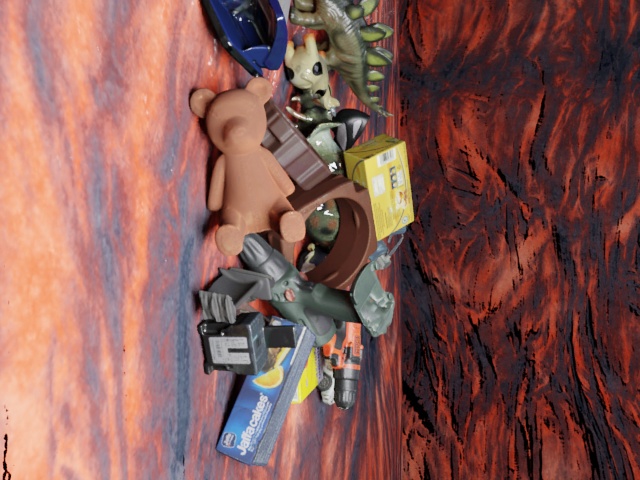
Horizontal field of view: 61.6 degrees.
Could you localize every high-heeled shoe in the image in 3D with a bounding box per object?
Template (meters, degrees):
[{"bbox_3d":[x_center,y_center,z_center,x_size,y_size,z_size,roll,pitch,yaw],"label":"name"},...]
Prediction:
[{"bbox_3d":[0.061,-0.185,1.258,0.086,0.145,0.248,-69,151,-53],"label":"high-heeled shoe"}]

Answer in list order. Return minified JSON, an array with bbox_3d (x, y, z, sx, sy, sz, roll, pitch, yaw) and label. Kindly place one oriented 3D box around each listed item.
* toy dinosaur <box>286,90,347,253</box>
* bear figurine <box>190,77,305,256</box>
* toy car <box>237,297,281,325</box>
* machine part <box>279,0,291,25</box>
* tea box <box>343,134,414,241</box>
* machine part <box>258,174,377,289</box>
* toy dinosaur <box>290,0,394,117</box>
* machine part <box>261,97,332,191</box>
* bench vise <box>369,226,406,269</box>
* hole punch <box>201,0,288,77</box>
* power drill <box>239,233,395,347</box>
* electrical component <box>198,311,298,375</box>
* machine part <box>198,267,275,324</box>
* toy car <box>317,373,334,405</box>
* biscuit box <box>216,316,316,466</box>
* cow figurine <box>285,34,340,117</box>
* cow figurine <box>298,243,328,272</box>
[{"bbox_3d":[0.014,-0.084,1.051,0.131,0.192,0.404,-148,-126,-62],"label":"toy dinosaur"},{"bbox_3d":[-0.094,-0.098,0.685,0.132,0.120,0.195,-118,-160,-62],"label":"bear figurine"},{"bbox_3d":[-0.094,0.141,0.826,0.202,0.053,0.089,63,32,-60],"label":"toy car"},{"bbox_3d":[-0.083,-0.402,0.871,0.079,0.079,0.243,63,30,-58],"label":"machine part"},{"bbox_3d":[0.110,-0.096,0.988,0.098,0.068,0.169,-26,126,-24],"label":"tea box"},{"bbox_3d":[-0.002,-0.003,0.940,0.201,0.087,0.200,-31,127,-26],"label":"machine part"},{"bbox_3d":[0.063,-0.422,1.195,0.470,0.199,0.105,56,38,-60],"label":"toy dinosaur"},{"bbox_3d":[-0.058,-0.153,0.815,0.179,0.056,0.179,49,6,-7],"label":"machine part"},{"bbox_3d":[0.133,-0.030,1.269,0.240,0.224,0.128,-4,130,-47],"label":"bench vise"},{"bbox_3d":[-0.091,-0.299,0.741,0.142,0.092,0.115,62,9,15],"label":"hole punch"},{"bbox_3d":[-0.007,0.073,0.792,0.231,0.207,0.086,61,41,-29],"label":"power drill"},{"bbox_3d":[-0.092,0.135,0.699,0.048,0.119,0.074,-47,136,-69],"label":"electrical component"},{"bbox_3d":[-0.112,0.068,0.718,0.139,0.084,0.039,-42,150,-69],"label":"machine part"},{"bbox_3d":[0.030,0.282,1.262,0.073,0.056,0.202,62,30,-60],"label":"toy car"},{"bbox_3d":[-0.074,0.215,0.770,0.062,0.059,0.202,60,49,-61],"label":"biscuit box"},{"bbox_3d":[-0.014,-0.326,1.112,0.195,0.086,0.127,14,69,-77],"label":"cow figurine"},{"bbox_3d":[-0.004,0.042,1.152,0.167,0.068,0.098,-57,136,-67],"label":"cow figurine"}]
